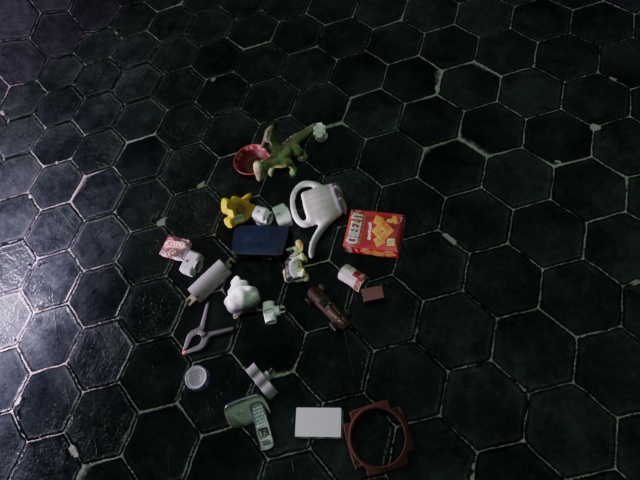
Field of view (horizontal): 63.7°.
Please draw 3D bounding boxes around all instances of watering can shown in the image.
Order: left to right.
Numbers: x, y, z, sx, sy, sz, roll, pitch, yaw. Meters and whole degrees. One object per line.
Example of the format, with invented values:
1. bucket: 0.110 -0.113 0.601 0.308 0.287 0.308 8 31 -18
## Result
1. watering can: 0.006 -0.103 2.038 0.224 0.102 0.355 -18 60 1

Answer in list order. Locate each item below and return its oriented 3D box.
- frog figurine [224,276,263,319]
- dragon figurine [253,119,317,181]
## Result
1. frog figurine: -0.295 0.204 1.933 0.136 0.122 0.162 -24 71 21
2. dragon figurine: -0.153 -0.403 2.161 0.123 0.238 0.416 21 71 26
